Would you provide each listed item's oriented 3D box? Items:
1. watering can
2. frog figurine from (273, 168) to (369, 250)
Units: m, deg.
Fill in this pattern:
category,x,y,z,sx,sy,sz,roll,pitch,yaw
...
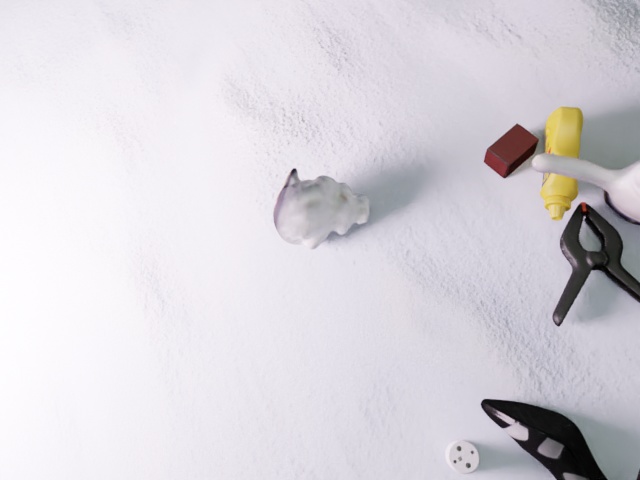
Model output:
category,x,y,z,sx,sy,sz,roll,pitch,yaw
watering can,0.491,-0.083,0.777,0.348,0.104,0.223,11,-1,15
frog figurine,0.003,-0.046,0.908,0.160,0.136,0.124,18,15,8
